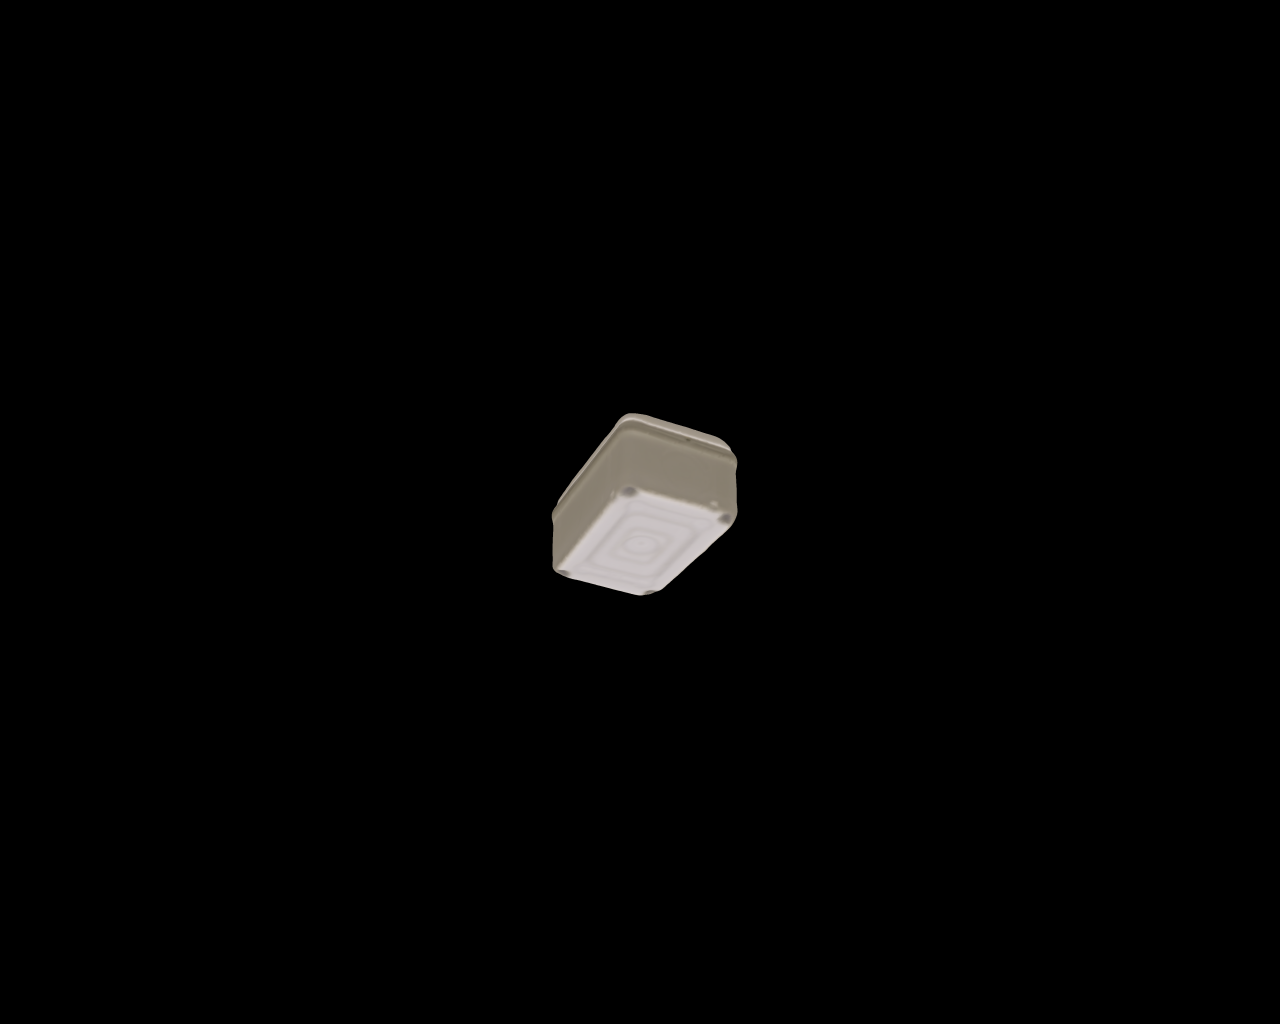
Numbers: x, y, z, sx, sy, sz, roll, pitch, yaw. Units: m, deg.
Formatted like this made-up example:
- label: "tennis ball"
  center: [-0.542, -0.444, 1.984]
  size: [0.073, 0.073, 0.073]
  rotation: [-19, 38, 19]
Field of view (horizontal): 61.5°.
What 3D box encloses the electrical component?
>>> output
- label: "electrical component"
  center: [0.001, -0.003, 0.650]
  size: [0.078, 0.057, 0.113]
  rotation: [16, -37, -22]
